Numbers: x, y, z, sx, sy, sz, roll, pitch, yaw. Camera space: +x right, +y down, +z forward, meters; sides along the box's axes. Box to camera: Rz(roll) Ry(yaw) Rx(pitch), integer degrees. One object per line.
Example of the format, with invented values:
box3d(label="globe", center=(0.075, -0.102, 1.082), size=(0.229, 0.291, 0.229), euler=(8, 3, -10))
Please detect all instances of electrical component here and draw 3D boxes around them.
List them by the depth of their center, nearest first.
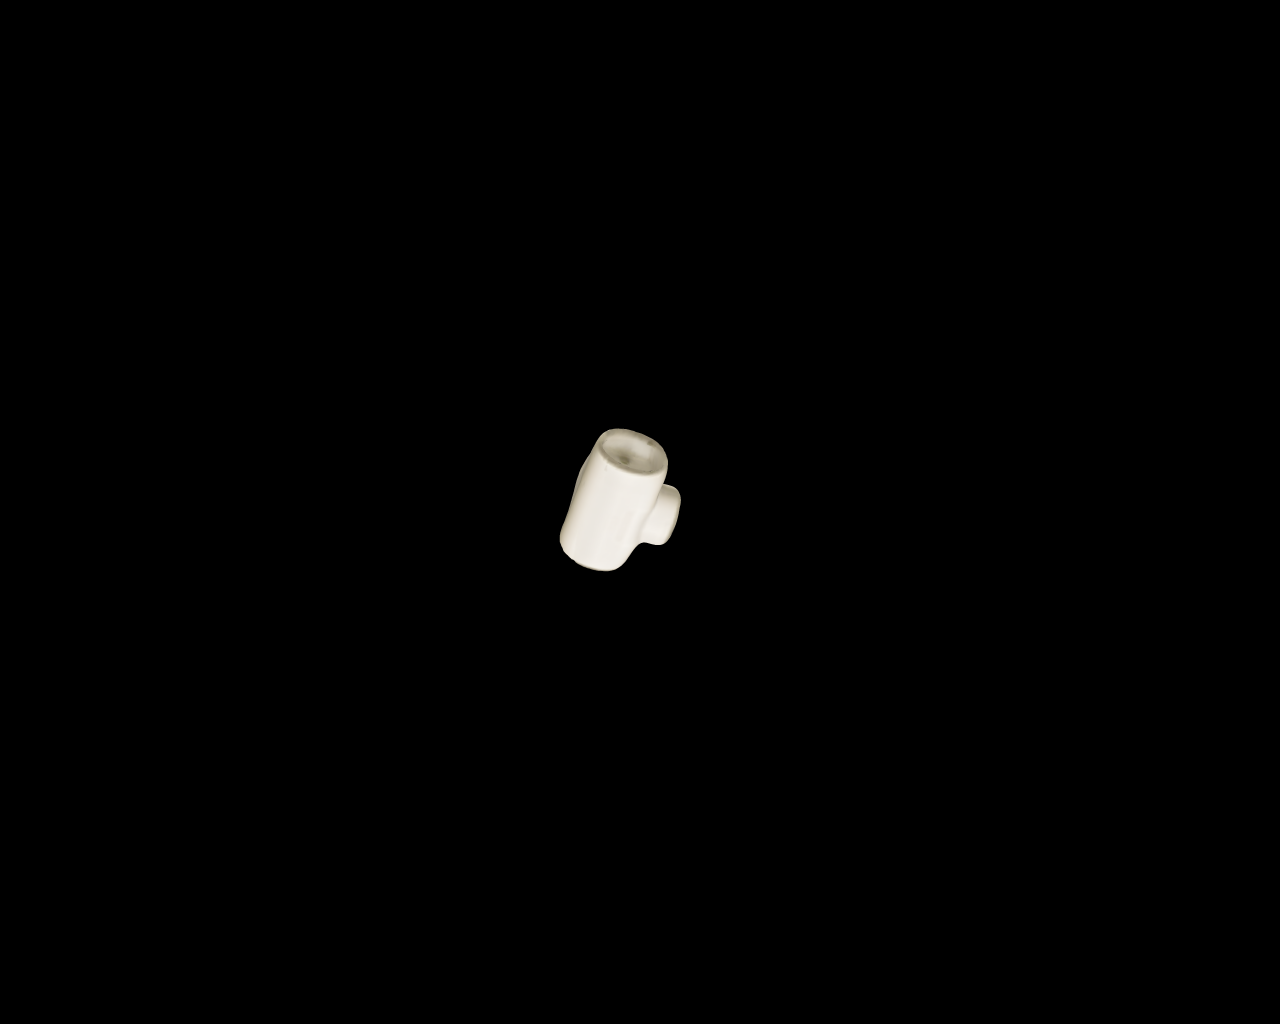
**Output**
box3d(label="electrical component", center=(0.001, -0.003, 0.650), size=(0.079, 0.077, 0.043), euler=(15, 36, -11))
